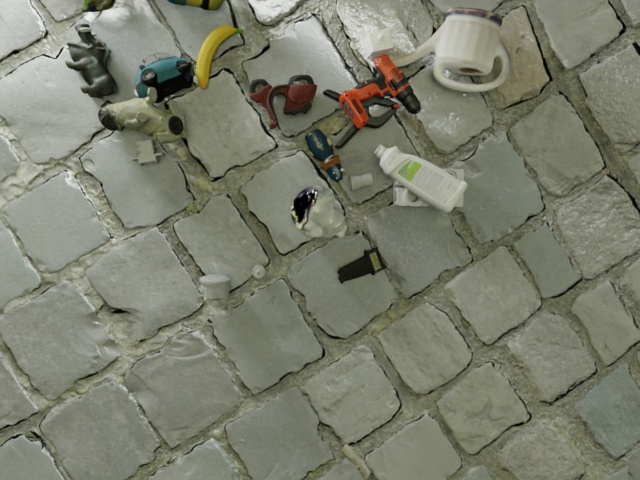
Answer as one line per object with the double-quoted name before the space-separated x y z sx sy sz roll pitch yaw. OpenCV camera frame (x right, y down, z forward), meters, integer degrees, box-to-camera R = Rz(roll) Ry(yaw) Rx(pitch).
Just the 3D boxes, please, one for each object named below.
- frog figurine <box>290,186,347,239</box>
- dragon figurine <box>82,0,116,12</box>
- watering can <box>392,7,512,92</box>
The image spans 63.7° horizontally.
"frog figurine" 0.004 -0.071 1.404 0.158 0.123 0.138 20 81 -42
"dragon figurine" -0.612 -0.706 1.313 0.411 0.123 0.240 -22 102 -3
"watering can" 0.360 -0.532 1.416 0.348 0.104 0.224 13 90 3
